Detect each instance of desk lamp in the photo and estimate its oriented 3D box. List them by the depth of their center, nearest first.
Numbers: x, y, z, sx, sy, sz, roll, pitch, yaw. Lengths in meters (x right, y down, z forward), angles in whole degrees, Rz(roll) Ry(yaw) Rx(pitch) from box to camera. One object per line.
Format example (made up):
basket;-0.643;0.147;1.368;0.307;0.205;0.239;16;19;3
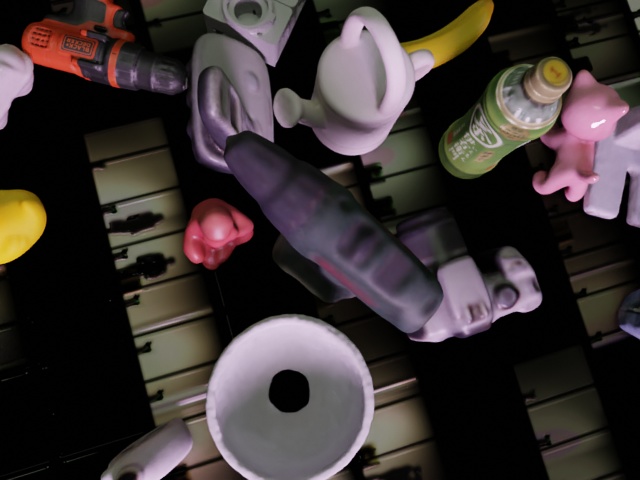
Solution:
desk lamp;0.396;-0.132;0.610;0.118;0.213;0.203;13;81;-4

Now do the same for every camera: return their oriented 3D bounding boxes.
camera;0.149;0.030;0.618;0.143;0.100;0.137;-19;84;-8

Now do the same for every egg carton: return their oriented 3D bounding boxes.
egg carton;-0.380;-0.153;0.605;0.107;0.069;0.150;29;80;-1

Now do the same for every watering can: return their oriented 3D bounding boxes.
watering can;0.039;-0.157;0.586;0.101;0.194;0.173;43;80;2

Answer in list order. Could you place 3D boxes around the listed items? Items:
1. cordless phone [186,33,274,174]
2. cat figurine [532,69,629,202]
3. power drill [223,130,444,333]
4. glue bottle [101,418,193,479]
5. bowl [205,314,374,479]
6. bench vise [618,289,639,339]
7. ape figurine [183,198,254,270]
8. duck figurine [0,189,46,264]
cordless phone;-0.093;-0.152;0.576;0.094;0.185;0.147;-5;82;-6
cat figurine;0.299;-0.118;0.646;0.067;0.117;0.128;7;81;-4
power drill;0.005;0.002;0.552;0.229;0.208;0.076;37;80;1
glue bottle;-0.164;0.207;0.523;0.078;0.173;0.037;-29;85;-9
bowl;-0.031;0.162;0.593;0.167;0.074;0.167;1;82;-6
bench vise;0.423;0.041;0.584;0.121;0.219;0.207;10;81;-4
ape figurine;-0.108;-0.011;0.602;0.078;0.092;0.076;-7;82;-7
duck figurine;-0.340;-0.019;0.582;0.104;0.086;0.077;-27;85;-9
